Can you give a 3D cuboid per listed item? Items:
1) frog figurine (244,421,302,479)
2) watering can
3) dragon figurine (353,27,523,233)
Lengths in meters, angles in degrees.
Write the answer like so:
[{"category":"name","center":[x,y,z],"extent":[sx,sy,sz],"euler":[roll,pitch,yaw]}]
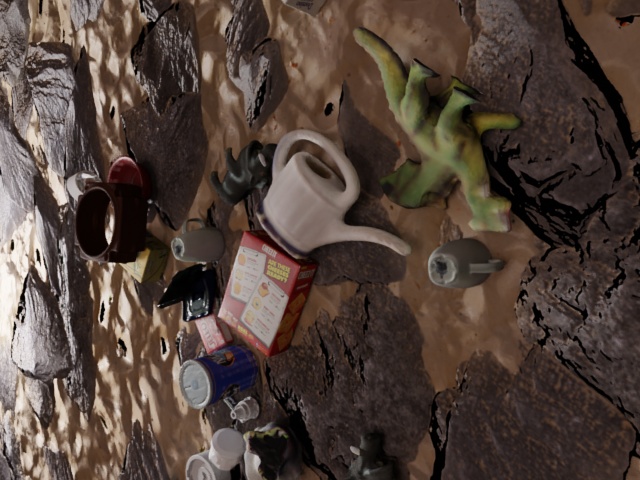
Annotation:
[{"category":"frog figurine","center":[-0.099,0.463,1.088],"extent":[0.138,0.125,0.155],"euler":[33,148,22]},{"category":"watering can","center":[0.003,-0.049,0.967],"extent":[0.220,0.104,0.352],"euler":[-50,63,28]},{"category":"dragon figurine","center":[0.164,-0.161,0.852],"extent":[0.416,0.123,0.238],"euler":[43,124,29]}]
